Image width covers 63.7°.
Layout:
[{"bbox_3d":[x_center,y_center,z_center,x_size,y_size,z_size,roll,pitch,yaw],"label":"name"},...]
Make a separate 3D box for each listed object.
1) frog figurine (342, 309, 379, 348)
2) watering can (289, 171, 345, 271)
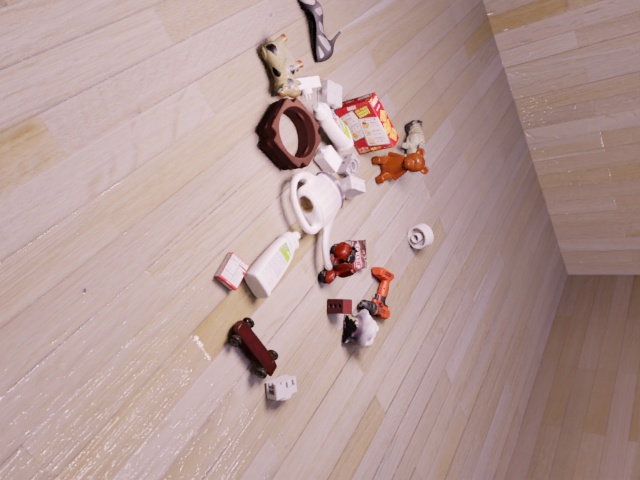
[{"bbox_3d":[0.169,0.326,1.885,0.159,0.121,0.140,14,56,-35],"label":"frog figurine"},{"bbox_3d":[0.005,-0.088,1.756,0.228,0.103,0.343,-45,118,-42],"label":"watering can"}]
